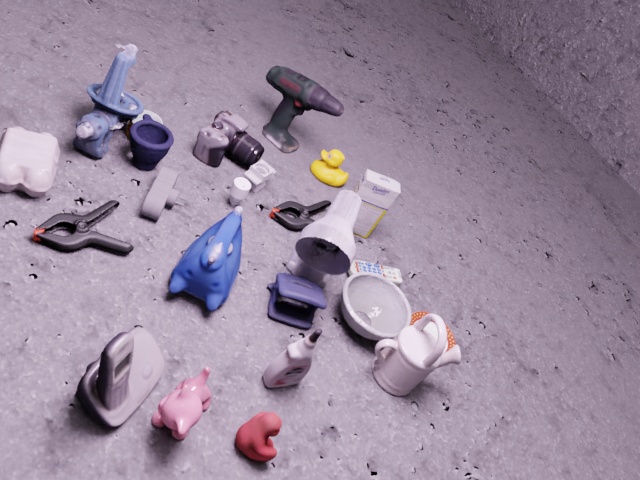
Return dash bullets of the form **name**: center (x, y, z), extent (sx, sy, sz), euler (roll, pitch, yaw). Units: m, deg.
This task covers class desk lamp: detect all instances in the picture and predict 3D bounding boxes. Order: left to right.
- **desk lamp**: center (0.011, 0.004, 1.209), extent (0.118, 0.213, 0.203), euler (29, 41, -6)

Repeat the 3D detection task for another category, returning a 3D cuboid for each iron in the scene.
- **iron**: center (-0.195, 0.008, 1.126), extent (0.119, 0.141, 0.258), euler (26, 41, -9)

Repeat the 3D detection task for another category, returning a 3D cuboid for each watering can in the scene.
- **watering can**: center (0.197, 0.220, 1.137), extent (0.173, 0.194, 0.100), euler (-3, 53, -35)

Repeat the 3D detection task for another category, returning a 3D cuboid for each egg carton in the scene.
- **egg carton**: center (-0.560, -0.151, 1.096), extent (0.107, 0.069, 0.150), euler (10, 46, -26)

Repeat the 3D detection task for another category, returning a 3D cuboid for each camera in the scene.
- **camera**: center (-0.209, -0.237, 1.385), extent (0.137, 0.100, 0.143), euler (35, 41, 1)

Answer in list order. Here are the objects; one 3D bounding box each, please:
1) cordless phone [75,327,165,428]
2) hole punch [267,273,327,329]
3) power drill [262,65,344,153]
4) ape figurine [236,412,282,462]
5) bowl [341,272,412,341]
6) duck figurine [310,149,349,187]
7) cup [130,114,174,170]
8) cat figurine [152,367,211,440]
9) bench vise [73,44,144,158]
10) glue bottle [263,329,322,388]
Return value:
- **cordless phone**: center (-0.287, 0.181, 0.864), extent (0.094, 0.185, 0.148), euler (33, 40, -1)
- **hole punch**: center (-0.046, 0.110, 1.163), extent (0.109, 0.091, 0.101), euler (19, 43, -16)
- **power drill**: center (-0.061, -0.335, 1.495), extent (0.229, 0.208, 0.076), euler (42, 41, 10)
- **ape figurine**: center (-0.092, 0.313, 0.935), extent (0.076, 0.092, 0.078), euler (21, 42, -15)
- **bowl**: center (0.109, 0.154, 1.234), extent (0.168, 0.074, 0.167), euler (18, 43, -18)
- **duck figurine**: center (0.036, -0.198, 1.520), extent (0.104, 0.086, 0.077), euler (31, 41, -3)
- **cup**: center (-0.378, -0.209, 1.252), extent (0.092, 0.095, 0.117), euler (-1, 51, -34)
- **cat figurine**: center (-0.209, 0.253, 0.897), extent (0.067, 0.117, 0.128), euler (33, 40, 0)
- **bench vise**: center (-0.429, -0.288, 1.199), extent (0.122, 0.219, 0.207), euler (14, 44, -21)
- **glue bottle**: center (-0.038, 0.206, 1.013), extent (0.078, 0.173, 0.037), euler (-3, 52, -35)
